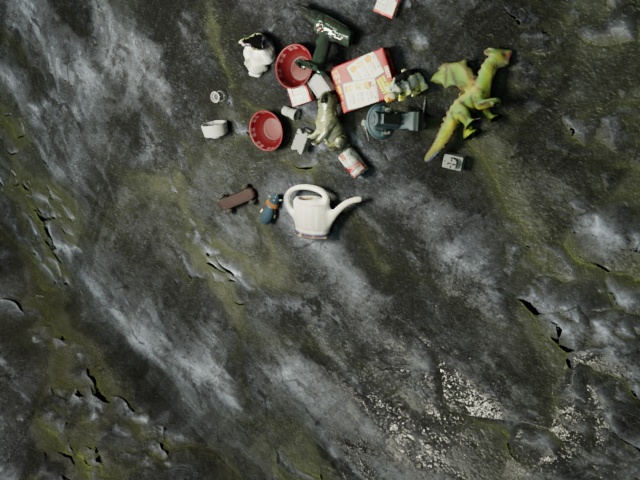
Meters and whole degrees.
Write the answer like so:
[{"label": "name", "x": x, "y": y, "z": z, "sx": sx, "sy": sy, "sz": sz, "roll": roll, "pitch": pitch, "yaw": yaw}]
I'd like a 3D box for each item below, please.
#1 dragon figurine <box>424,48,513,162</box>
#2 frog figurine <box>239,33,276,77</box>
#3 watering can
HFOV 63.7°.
[{"label": "dragon figurine", "x": 0.444, "y": -0.454, "z": 1.651, "sx": 0.404, "sy": 0.122, "sz": 0.245, "roll": -34, "pitch": 72, "yaw": 33}, {"label": "frog figurine", "x": -0.228, "y": -0.696, "z": 1.957, "sx": 0.138, "sy": 0.125, "sz": 0.156, "roll": 13, "pitch": 151, "yaw": 17}, {"label": "watering can", "x": 0.006, "y": -0.102, "z": 2.017, "sx": 0.348, "sy": 0.105, "sz": 0.220, "roll": 11, "pitch": 115, "yaw": 28}]
